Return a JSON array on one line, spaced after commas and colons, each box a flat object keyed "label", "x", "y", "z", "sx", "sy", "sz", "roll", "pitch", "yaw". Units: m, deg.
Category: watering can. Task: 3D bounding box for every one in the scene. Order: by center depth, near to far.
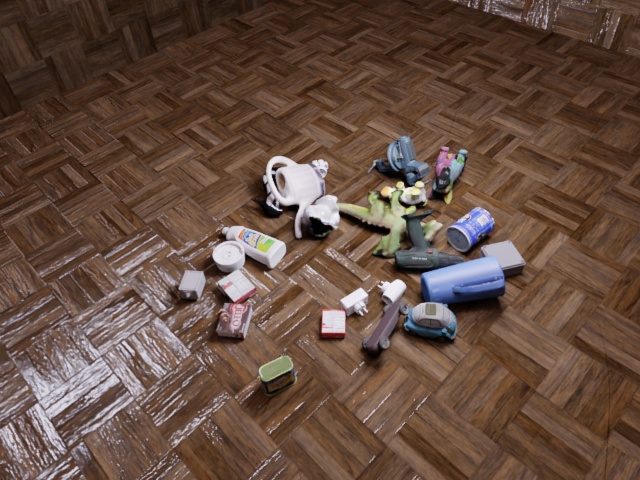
[{"label": "watering can", "x": -0.076, "y": -0.176, "z": 1.974, "sx": 0.226, "sy": 0.102, "sz": 0.352, "roll": -15, "pitch": 72, "yaw": -32}]

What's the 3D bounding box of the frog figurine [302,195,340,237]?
[{"label": "frog figurine", "x": 0.006, "y": -0.095, "z": 1.886, "sx": 0.137, "sy": 0.120, "sz": 0.163, "roll": 10, "pitch": 43, "yaw": -5}]

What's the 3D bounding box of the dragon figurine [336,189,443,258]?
[{"label": "dragon figurine", "x": 0.231, "y": -0.050, "z": 1.851, "sx": 0.410, "sy": 0.119, "sz": 0.249, "roll": -4, "pitch": 54, "yaw": 12}]
